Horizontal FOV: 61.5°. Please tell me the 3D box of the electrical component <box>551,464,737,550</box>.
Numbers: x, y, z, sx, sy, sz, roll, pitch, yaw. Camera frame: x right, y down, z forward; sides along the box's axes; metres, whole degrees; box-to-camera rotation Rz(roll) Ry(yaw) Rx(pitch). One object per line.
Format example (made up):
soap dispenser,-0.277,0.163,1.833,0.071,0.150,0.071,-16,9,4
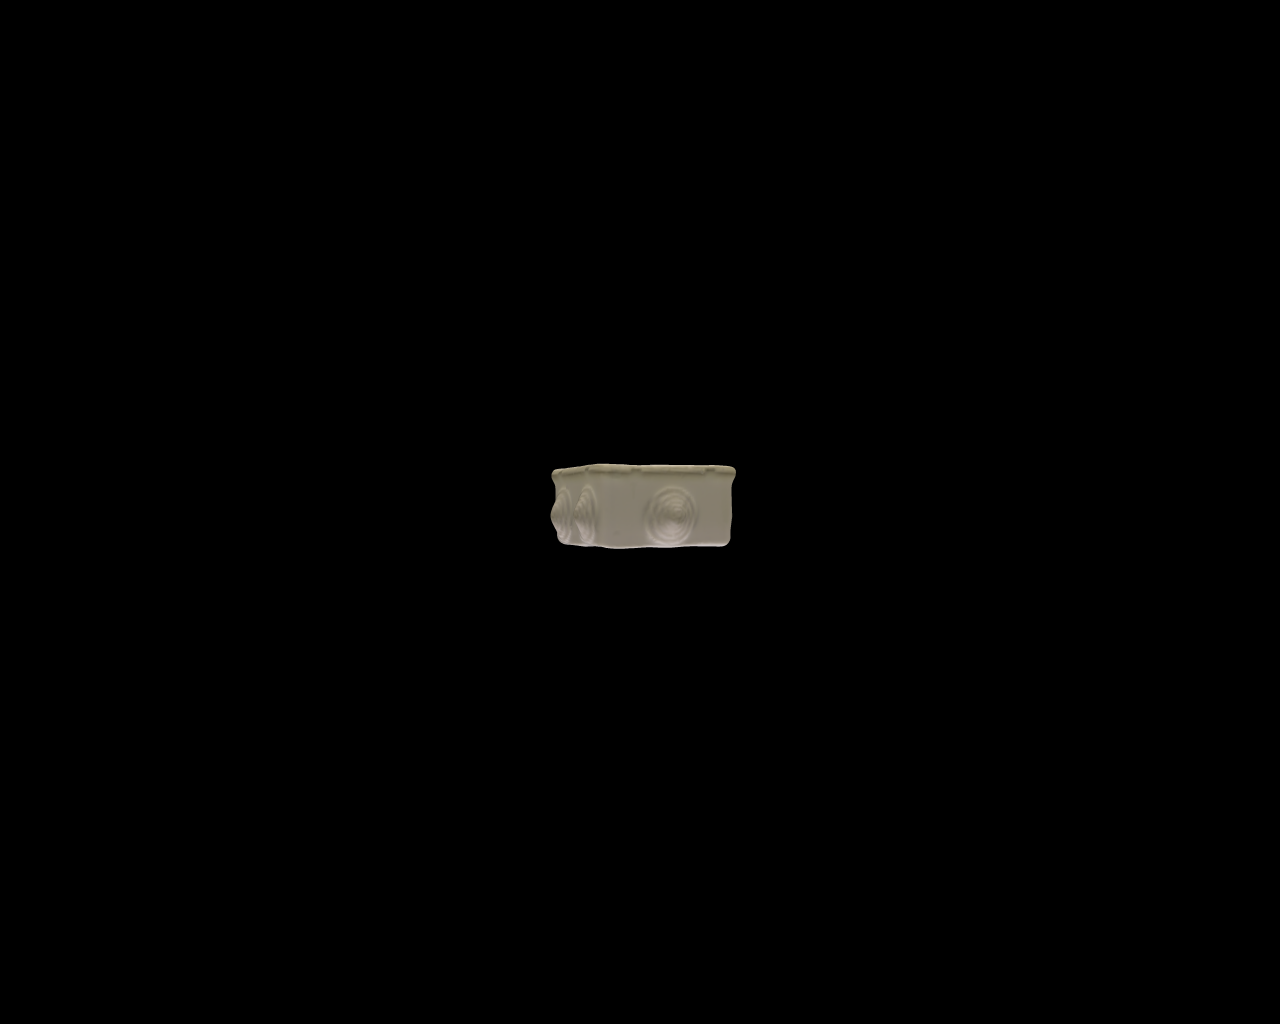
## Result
electrical component,0.001,-0.003,0.650,0.100,0.048,0.099,0,0,-24
